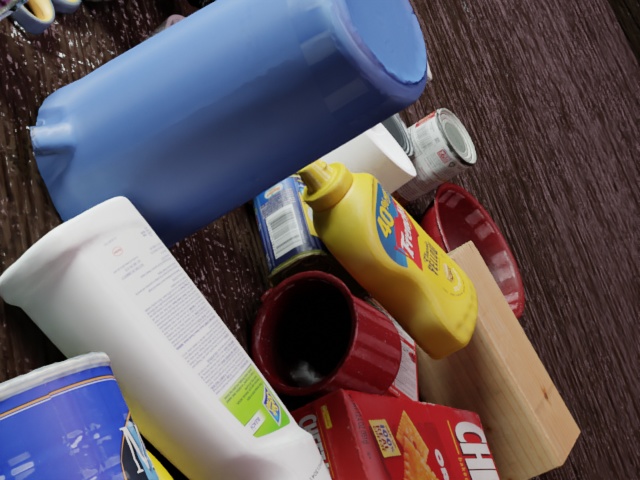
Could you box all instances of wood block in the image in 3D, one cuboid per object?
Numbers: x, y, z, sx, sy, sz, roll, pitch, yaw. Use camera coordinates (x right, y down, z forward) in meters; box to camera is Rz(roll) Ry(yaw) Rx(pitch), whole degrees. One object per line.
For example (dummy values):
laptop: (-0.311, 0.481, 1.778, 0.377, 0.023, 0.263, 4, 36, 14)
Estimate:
wood block: (0.143, 0.117, 0.981, 0.206, 0.090, 0.090, 61, 26, 2)

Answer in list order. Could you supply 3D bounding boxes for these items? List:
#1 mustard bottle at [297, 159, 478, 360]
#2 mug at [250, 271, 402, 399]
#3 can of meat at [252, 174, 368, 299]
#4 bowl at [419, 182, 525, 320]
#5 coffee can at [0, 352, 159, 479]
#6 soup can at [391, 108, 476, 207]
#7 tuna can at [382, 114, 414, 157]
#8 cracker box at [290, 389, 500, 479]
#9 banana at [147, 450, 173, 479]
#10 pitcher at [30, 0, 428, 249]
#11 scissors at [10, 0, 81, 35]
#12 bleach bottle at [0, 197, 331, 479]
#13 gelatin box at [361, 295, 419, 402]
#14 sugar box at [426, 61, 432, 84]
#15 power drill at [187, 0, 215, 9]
mustard bottle: (0.049, 0.004, 0.838, 0.191, 0.058, 0.096, 45, 30, -26)
mug: (0.001, 0.074, 0.802, 0.117, 0.093, 0.081, 34, 2, 39)
can of meat: (-0.006, 0.001, 0.881, 0.101, 0.058, 0.084, 25, 41, -49)
bowl: (0.148, 0.022, 1.117, 0.162, 0.055, 0.162, 40, 33, -33)
coffee can: (-0.121, 0.138, 0.504, 0.102, 0.103, 0.140, -10, 72, -61)
soup can: (0.099, -0.081, 1.086, 0.068, 0.102, 0.068, 40, 33, -33)
tuna can: (0.051, -0.108, 1.028, 0.086, 0.034, 0.086, 43, 27, -28)
cracker box: (0.072, 0.205, 0.793, 0.213, 0.072, 0.164, 19, 48, -52)
banana: (-0.089, 0.183, 0.589, 0.069, 0.037, 0.198, -18, 77, -45)
pitcher: (-0.051, -0.086, 0.687, 0.145, 0.243, 0.149, 53, 34, -20)
scissors: (-0.236, -0.238, 0.775, 0.202, 0.016, 0.096, 63, 26, 6)
bleach bottle: (-0.073, 0.094, 0.633, 0.251, 0.068, 0.102, 51, 25, -2)
gelatin box: (0.049, 0.100, 0.905, 0.073, 0.030, 0.089, 40, 34, -31)
sugar box: (0.027, -0.193, 1.088, 0.176, 0.093, 0.048, 27, 42, -47)
power drill: (-0.066, -0.284, 0.970, 0.187, 0.057, 0.184, -9, 61, -29)
